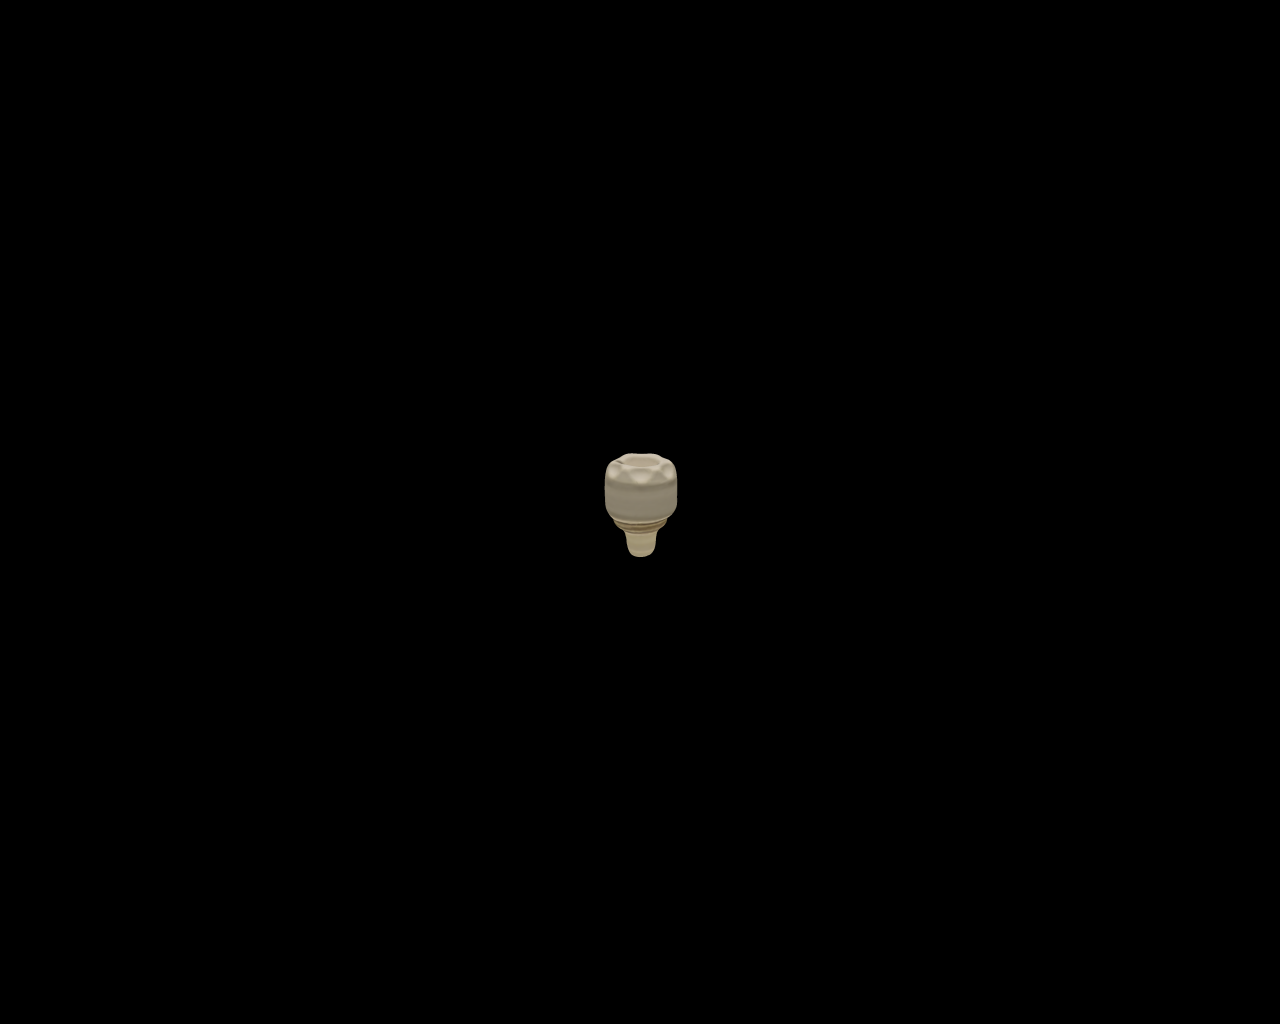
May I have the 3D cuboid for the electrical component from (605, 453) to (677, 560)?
[{"bbox_3d":[0.001,-0.003,0.650,0.043,0.062,0.043,0,19,0],"label":"electrical component"}]
